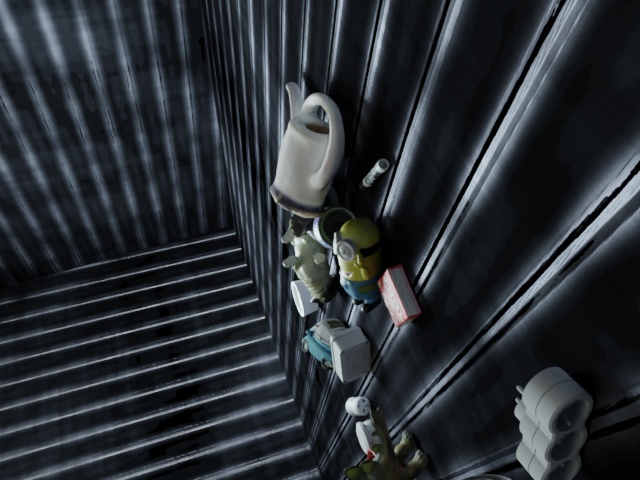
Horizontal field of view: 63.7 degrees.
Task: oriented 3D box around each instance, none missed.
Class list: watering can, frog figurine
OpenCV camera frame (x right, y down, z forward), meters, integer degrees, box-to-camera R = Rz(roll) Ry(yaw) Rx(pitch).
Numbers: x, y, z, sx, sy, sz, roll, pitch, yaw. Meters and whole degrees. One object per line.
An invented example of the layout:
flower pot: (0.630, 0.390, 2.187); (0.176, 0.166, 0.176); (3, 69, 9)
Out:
watering can: (-0.031, -0.180, 0.997); (0.354, 0.104, 0.221); (-122, 46, -58)
frog figurine: (0.003, -0.056, 1.112); (0.139, 0.122, 0.158); (58, -164, 25)
